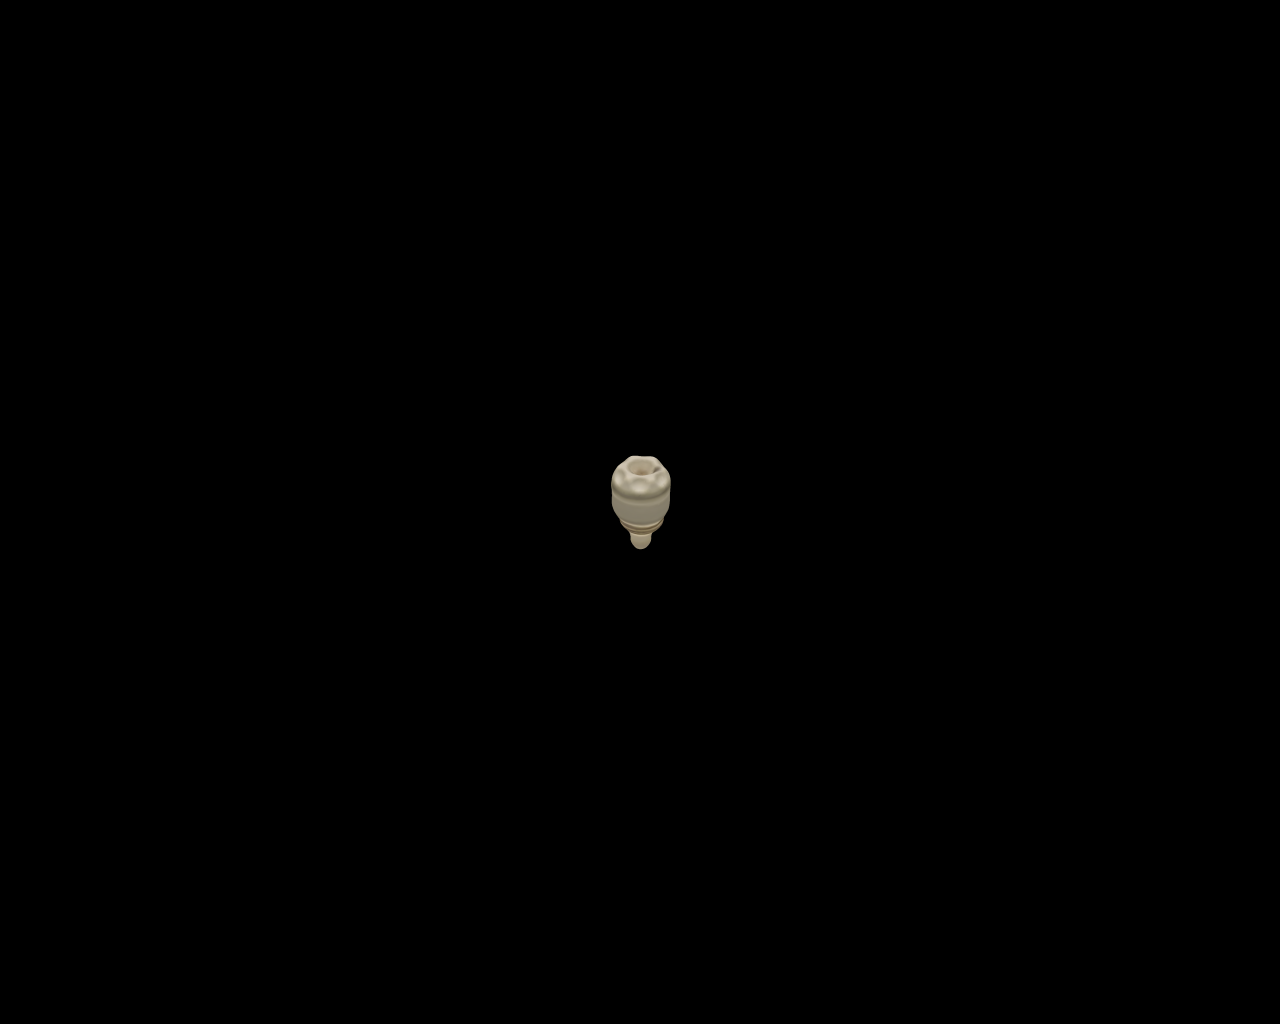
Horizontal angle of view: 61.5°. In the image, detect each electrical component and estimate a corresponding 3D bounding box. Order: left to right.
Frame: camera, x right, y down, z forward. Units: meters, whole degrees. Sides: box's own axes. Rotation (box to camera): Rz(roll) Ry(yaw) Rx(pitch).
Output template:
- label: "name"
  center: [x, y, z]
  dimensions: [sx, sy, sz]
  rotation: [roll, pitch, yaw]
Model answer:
- label: "electrical component"
  center: [0.001, -0.003, 0.650]
  dimensions: [0.035, 0.061, 0.035]
  rotation: [0, 36, 0]
